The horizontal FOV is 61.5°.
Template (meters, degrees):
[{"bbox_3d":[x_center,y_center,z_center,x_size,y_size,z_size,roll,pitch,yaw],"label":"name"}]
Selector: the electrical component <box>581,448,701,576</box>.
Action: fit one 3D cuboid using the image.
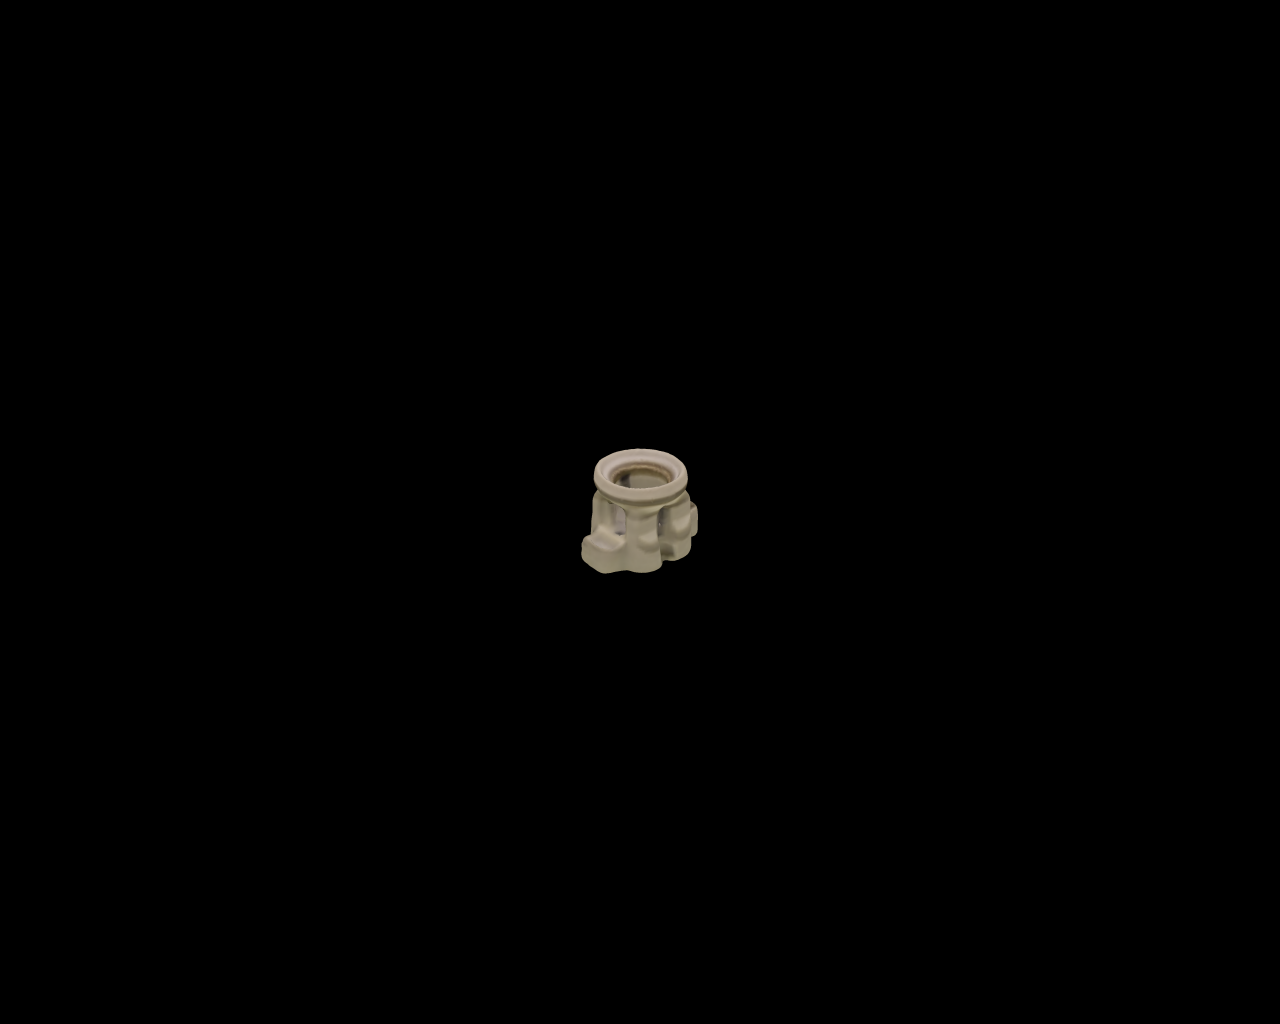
[{"bbox_3d":[0.001,-0.003,0.650,0.078,0.056,0.058,-22,37,-33],"label":"electrical component"}]
